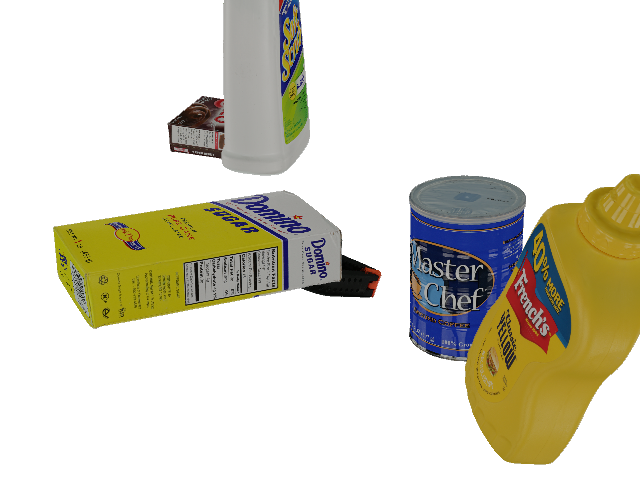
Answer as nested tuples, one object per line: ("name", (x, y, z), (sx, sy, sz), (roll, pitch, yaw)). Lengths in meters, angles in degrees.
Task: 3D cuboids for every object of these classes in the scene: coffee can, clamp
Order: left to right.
("clamp", (-0.038, 0.024, 1.113), (0.210, 0.036, 0.164), (17, 18, -6))
("coffee can", (0.132, 0.024, 0.969), (0.103, 0.140, 0.103), (-2, 24, 1))

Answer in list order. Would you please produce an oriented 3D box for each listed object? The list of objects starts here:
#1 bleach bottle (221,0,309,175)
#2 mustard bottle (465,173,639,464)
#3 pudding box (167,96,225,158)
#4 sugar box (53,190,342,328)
("bleach bottle", (-0.052, -0.190, 0.935), (0.068, 0.251, 0.102), (8, 31, 17))
("mustard bottle", (0.137, 0.037, 0.592), (0.058, 0.096, 0.192), (6, -43, -12))
("pudding box", (-0.117, -0.133, 1.258), (0.090, 0.039, 0.113), (8, 28, 13))
("sugar box", (-0.083, 0.008, 0.725), (0.176, 0.048, 0.093), (-13, 26, -22))
